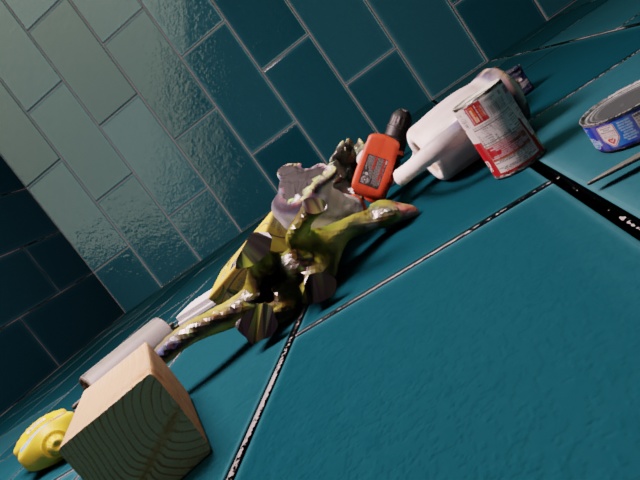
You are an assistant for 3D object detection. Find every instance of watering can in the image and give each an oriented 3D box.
[{"bbox_3d":[0.209,-0.164,0.832,0.223,0.104,0.349,-37,0,8],"label":"watering can"}]

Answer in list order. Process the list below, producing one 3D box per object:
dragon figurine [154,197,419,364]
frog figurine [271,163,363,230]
[{"bbox_3d":[-0.044,0.054,0.737,0.408,0.123,0.242,-32,-9,9],"label":"dragon figurine"},{"bbox_3d":[0.003,-0.042,0.843,0.136,0.156,0.126,-13,45,27],"label":"frog figurine"}]
